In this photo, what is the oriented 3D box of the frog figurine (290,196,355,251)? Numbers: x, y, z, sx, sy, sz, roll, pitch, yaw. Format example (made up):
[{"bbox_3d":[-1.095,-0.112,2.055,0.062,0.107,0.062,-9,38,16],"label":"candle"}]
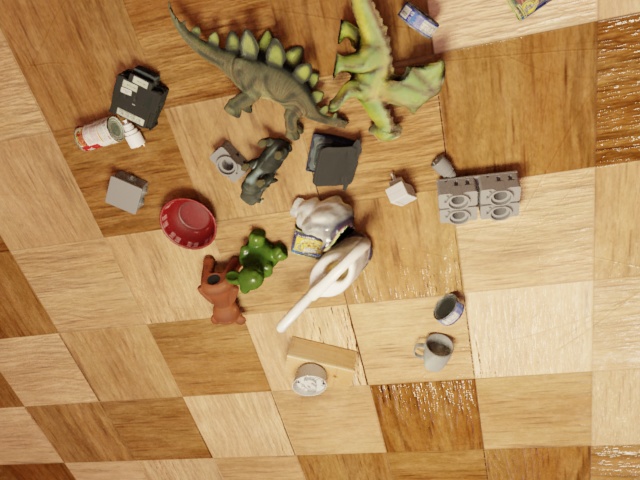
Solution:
[{"bbox_3d":[0.004,-0.066,1.316,0.139,0.161,0.120,-41,-14,-16],"label":"frog figurine"}]

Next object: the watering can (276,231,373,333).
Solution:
[{"bbox_3d":[0.022,0.099,1.346,0.342,0.104,0.227,-46,-3,30],"label":"watering can"}]

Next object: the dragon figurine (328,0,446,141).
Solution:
[{"bbox_3d":[0.146,-0.372,1.093,0.243,0.125,0.400,13,-43,0],"label":"dragon figurine"}]
